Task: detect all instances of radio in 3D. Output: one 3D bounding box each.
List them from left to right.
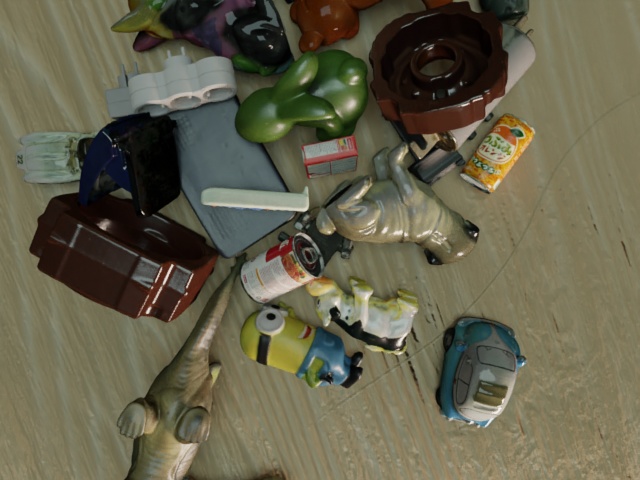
[{"bbox_3d":[-0.134,-0.101,0.763,0.131,0.073,0.229,-30,95,2],"label":"radio"}]

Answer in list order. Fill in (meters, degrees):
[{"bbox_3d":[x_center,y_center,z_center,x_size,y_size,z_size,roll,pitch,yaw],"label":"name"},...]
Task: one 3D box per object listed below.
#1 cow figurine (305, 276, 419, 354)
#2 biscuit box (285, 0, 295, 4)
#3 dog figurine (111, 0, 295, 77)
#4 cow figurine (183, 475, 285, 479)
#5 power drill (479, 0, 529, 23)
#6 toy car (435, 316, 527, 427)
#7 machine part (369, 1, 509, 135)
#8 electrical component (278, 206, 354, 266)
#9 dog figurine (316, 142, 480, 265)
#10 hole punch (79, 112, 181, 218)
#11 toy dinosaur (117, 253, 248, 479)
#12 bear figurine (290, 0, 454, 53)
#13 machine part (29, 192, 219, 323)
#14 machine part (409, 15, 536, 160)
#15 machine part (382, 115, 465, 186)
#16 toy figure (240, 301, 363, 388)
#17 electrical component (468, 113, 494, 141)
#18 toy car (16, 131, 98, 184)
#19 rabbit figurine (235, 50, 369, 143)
[{"bbox_3d":[0.054,0.106,0.782,0.167,0.068,0.098,14,101,0],"label":"cow figurine"},{"bbox_3d":[0.020,-0.415,0.739,0.203,0.063,0.059,-35,94,4],"label":"biscuit box"},{"bbox_3d":[-0.162,-0.288,0.730,0.219,0.108,0.191,-18,89,6],"label":"dog figurine"},{"bbox_3d":[-0.132,0.405,0.797,0.195,0.085,0.127,-19,100,4],"label":"cow figurine"},{"bbox_3d":[0.299,-0.423,0.728,0.207,0.086,0.231,-7,96,-3],"label":"power drill"},{"bbox_3d":[0.228,0.196,0.768,0.109,0.103,0.161,16,93,0],"label":"toy car"},{"bbox_3d":[0.147,-0.213,0.673,0.179,0.056,0.179,-9,63,18],"label":"machine part"},{"bbox_3d":[-0.001,-0.001,0.782,0.102,0.045,0.078,38,93,-2],"label":"electrical component"},{"bbox_3d":[0.109,-0.015,0.738,0.172,0.121,0.190,-38,101,4],"label":"dog figurine"},{"bbox_3d":[-0.239,-0.098,0.671,0.092,0.142,0.115,7,113,14],"label":"hole punch"},{"bbox_3d":[-0.196,0.234,0.725,0.105,0.198,0.471,25,86,-3],"label":"toy dinosaur"},{"bbox_3d":[0.061,-0.325,0.732,0.132,0.120,0.196,23,129,-41],"label":"bear figurine"},{"bbox_3d":[-0.249,0.018,0.707,0.201,0.201,0.087,28,98,-2],"label":"machine part"},{"bbox_3d":[0.208,-0.203,0.722,0.079,0.079,0.243,41,84,-3],"label":"machine part"},{"bbox_3d":[0.142,-0.148,0.773,0.084,0.039,0.139,-33,95,8],"label":"machine part"},{"bbox_3d":[-0.029,0.160,0.778,0.180,0.082,0.089,29,92,-4],"label":"toy figure"},{"bbox_3d":[0.201,-0.193,0.776,0.094,0.021,0.063,42,94,-3],"label":"electrical component"},{"bbox_3d":[-0.336,-0.119,0.769,0.202,0.056,0.073,-3,95,0],"label":"toy car"},{"bbox_3d":[-0.023,-0.171,0.697,0.170,0.159,0.121,-27,99,-18],"label":"rabbit figurine"}]
